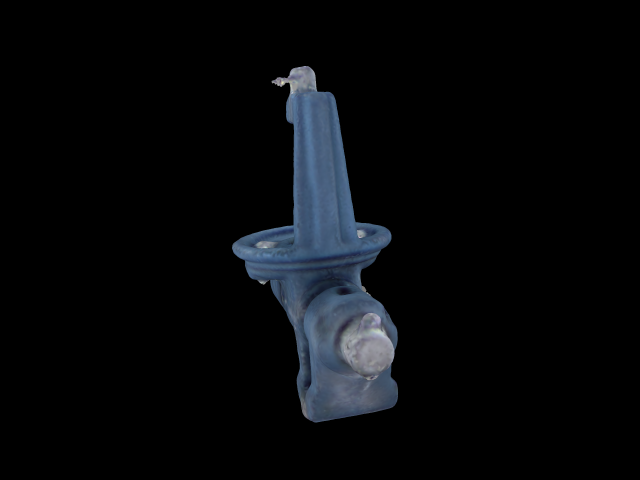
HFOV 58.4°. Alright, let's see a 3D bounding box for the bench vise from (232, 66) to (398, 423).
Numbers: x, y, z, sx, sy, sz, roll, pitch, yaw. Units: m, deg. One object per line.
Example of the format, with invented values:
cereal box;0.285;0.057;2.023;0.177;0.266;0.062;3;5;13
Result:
bench vise;0.014;-0.001;0.406;0.122;0.220;0.206;-16;30;-29
